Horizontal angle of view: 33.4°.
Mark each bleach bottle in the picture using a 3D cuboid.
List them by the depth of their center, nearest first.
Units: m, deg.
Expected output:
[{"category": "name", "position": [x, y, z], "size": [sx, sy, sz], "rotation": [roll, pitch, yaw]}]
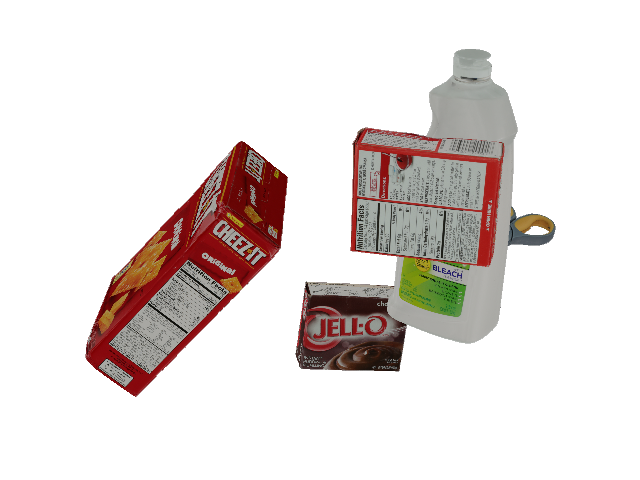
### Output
[{"category": "bleach bottle", "position": [0.114, -0.040, 0.913], "size": [0.103, 0.251, 0.067], "rotation": [19, 33, 32]}]

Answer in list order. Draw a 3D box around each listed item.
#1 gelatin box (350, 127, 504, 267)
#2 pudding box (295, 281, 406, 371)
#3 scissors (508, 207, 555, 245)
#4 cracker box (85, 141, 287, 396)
[{"category": "gelatin box", "position": [0.064, -0.026, 0.648], "size": [0.089, 0.073, 0.030], "rotation": [7, 29, 12]}, {"category": "pudding box", "position": [0.035, 0.092, 1.142], "size": [0.113, 0.090, 0.039], "rotation": [2, 26, -11]}, {"category": "scissors", "position": [0.182, -0.009, 1.162], "size": [0.201, 0.016, 0.096], "rotation": [-13, 39, -44]}, {"category": "cracker box", "position": [-0.127, 0.023, 1.026], "size": [0.072, 0.214, 0.164], "rotation": [38, 21, -17]}]
